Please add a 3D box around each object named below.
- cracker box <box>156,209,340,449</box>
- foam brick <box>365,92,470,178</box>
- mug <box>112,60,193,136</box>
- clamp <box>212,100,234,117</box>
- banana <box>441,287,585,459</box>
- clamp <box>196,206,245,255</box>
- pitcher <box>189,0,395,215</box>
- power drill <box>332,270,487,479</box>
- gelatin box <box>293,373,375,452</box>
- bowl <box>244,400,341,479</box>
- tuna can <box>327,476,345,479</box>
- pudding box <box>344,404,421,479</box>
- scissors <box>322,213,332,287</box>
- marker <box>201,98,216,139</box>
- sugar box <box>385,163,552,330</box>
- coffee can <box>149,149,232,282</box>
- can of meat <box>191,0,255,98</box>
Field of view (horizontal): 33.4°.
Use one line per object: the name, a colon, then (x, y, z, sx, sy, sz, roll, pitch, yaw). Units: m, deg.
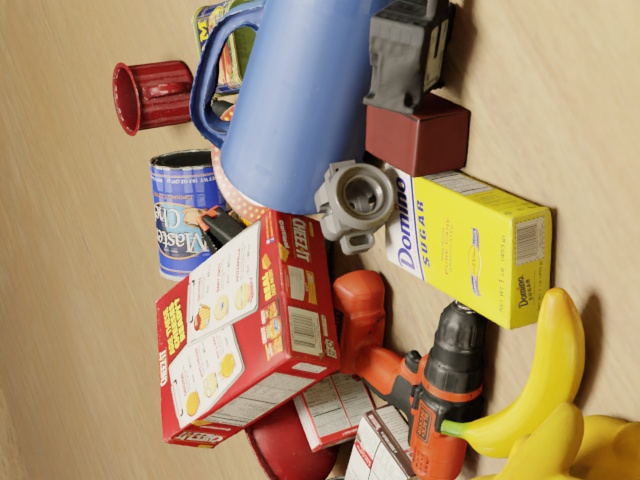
cracker box: (-0.076, 0.091, 1.054, 0.214, 0.072, 0.164, -38, 48, 39)
foam brick: (0.080, -0.091, 0.888, 0.078, 0.052, 0.051, 38, 133, 52)
mug: (-0.204, -0.184, 1.343, 0.117, 0.081, 0.093, -8, 94, 63)
clamp: (-0.071, -0.124, 1.167, 0.172, 0.039, 0.120, -37, 77, 54)
banana: (0.160, 0.116, 0.820, 0.069, 0.037, 0.198, 28, 132, 0)
clamp: (-0.066, 0.058, 1.172, 0.210, 0.036, 0.165, 51, 152, 11)
pitcher: (-0.013, -0.155, 0.943, 0.145, 0.149, 0.243, 55, 142, 37)
power drill: (0.077, 0.102, 0.968, 0.188, 0.057, 0.184, 43, 133, 49)
gelatin box: (0.012, 0.164, 1.096, 0.089, 0.073, 0.030, 67, 151, 19)
bowl: (-0.023, 0.197, 1.144, 0.162, 0.055, 0.162, 56, -163, -27)
tuna can: (0.028, 0.288, 1.104, 0.086, 0.086, 0.034, 50, 144, 41)
pudding box: (0.069, 0.233, 1.058, 0.090, 0.039, 0.114, 51, 145, 38)
scissors: (-0.007, 0.001, 1.126, 0.096, 0.016, 0.202, 37, 132, 50)
marker: (-0.135, -0.178, 1.285, 0.020, 0.020, 0.121, 42, 136, 48)
sugar box: (0.114, -0.003, 0.867, 0.176, 0.048, 0.093, 28, 126, 54)
coffee can: (-0.147, -0.031, 1.280, 0.103, 0.102, 0.140, 24, 121, 57)
can of meat: (-0.090, -0.209, 1.152, 0.084, 0.057, 0.102, 5, 105, 59)
